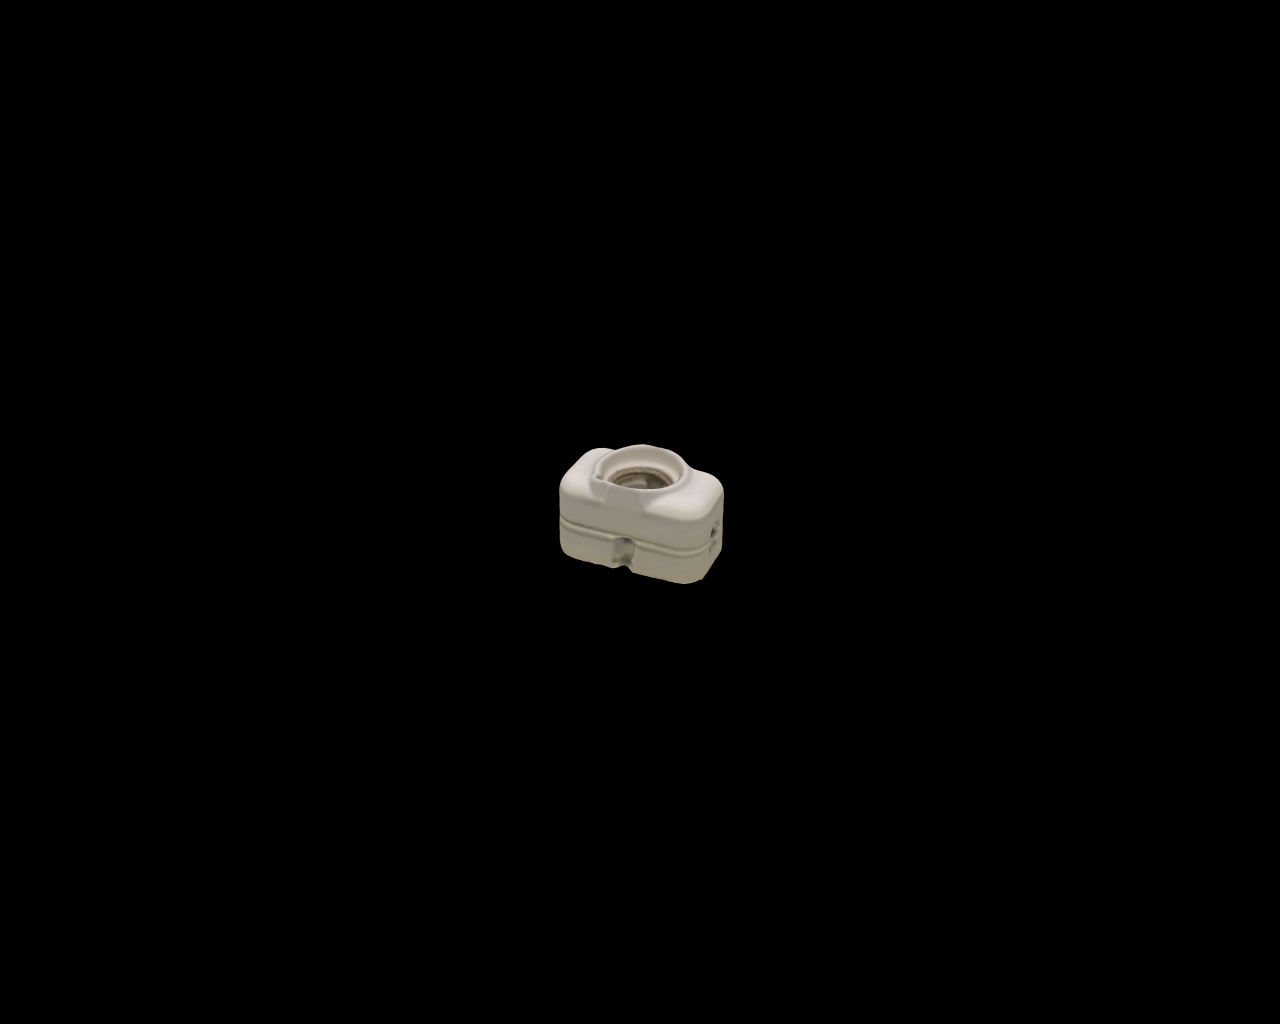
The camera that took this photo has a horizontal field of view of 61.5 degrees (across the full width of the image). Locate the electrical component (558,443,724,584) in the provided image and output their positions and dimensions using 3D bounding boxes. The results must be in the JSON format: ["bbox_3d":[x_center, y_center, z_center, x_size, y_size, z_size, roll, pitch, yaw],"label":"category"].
[{"bbox_3d":[0.001,-0.003,0.650,0.095,0.059,0.054,14,36,20],"label":"electrical component"}]
